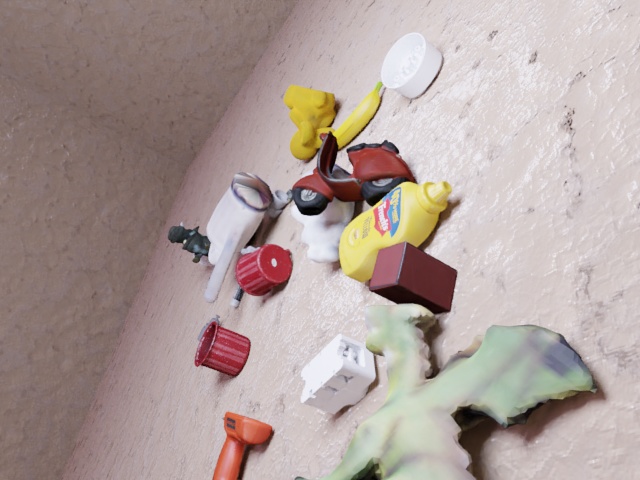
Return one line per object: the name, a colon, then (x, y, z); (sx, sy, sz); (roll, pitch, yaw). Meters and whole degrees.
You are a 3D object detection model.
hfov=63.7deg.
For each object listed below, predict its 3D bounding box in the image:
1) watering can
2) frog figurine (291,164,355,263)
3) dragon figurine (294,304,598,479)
watering can: (-0.194, -0.024, 1.171); (0.221, 0.103, 0.355); (-56, 22, 21)
frog figurine: (0.003, -0.043, 0.851); (0.137, 0.121, 0.162); (0, 52, 46)
dragon figurine: (0.109, 0.165, 0.403); (0.242, 0.121, 0.415); (-53, 24, 3)
